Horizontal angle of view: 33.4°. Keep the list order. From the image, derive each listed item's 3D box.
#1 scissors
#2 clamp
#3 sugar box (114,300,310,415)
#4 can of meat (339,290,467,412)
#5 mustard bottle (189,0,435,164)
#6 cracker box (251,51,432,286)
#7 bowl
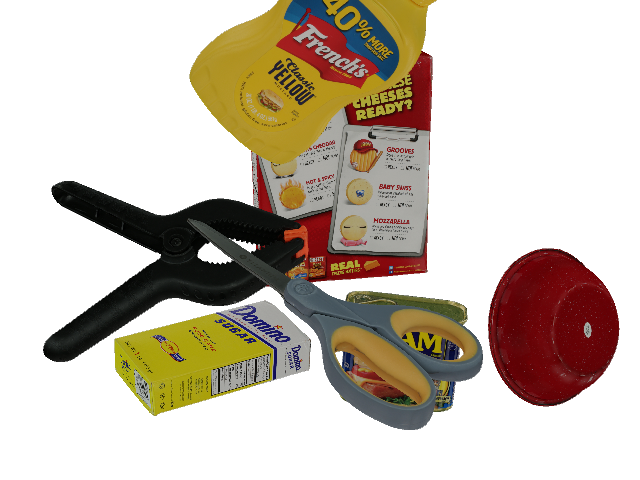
[{"bbox_3d":[0.010,0.032,0.591,0.096,0.016,0.202,-11,37,-29],"label":"scissors"},{"bbox_3d":[-0.117,0.004,0.832,0.210,0.164,0.036,-12,-35,-6],"label":"clamp"},{"bbox_3d":[-0.107,0.114,1.070,0.175,0.048,0.093,-16,33,-29],"label":"sugar box"},{"bbox_3d":[0.067,0.094,0.897,0.102,0.084,0.057,7,16,4],"label":"can of meat"},{"bbox_3d":[0.010,-0.132,0.692,0.192,0.096,0.058,-33,23,32],"label":"mustard bottle"},{"bbox_3d":[0.017,-0.071,1.007,0.164,0.214,0.072,-5,21,-9],"label":"cracker box"},{"bbox_3d":[0.246,0.088,1.067,0.161,0.162,0.055,0,-1,-31],"label":"bowl"}]
